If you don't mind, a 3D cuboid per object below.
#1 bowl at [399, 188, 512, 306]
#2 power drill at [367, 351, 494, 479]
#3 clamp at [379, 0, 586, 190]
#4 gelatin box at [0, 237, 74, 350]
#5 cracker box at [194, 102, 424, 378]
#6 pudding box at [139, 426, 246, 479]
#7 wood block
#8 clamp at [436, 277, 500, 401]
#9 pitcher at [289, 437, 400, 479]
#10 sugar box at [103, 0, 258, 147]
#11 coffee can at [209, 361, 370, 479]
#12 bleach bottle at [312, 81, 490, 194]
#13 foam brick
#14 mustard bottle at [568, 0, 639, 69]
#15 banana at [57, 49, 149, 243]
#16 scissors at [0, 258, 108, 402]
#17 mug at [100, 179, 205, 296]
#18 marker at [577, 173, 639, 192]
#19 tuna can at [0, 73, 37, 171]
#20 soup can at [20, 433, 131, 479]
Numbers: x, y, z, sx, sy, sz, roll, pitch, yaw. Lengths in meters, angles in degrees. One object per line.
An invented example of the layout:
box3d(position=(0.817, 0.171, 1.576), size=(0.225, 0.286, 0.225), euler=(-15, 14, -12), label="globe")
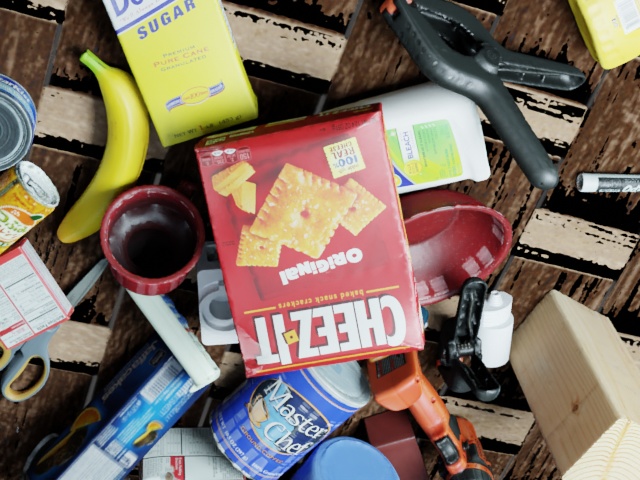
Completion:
box3d(position=(0.101, 0.000, 1.035), size=(0.162, 0.055, 0.162), euler=(-12, 144, -9), label="bowl")
box3d(position=(0.121, 0.204, 1.120), size=(0.057, 0.184, 0.187), euler=(-30, 112, 9), label="power drill")
box3d(position=(0.147, -0.154, 0.940), size=(0.210, 0.164, 0.036), euler=(39, 135, -5), label="clamp")
box3d(position=(-0.293, 0.053, 1.034), size=(0.073, 0.030, 0.089), euler=(-28, 109, 9), label="gelatin box")
box3d(position=(-0.006, 0.001, 0.932), size=(0.164, 0.072, 0.214), euler=(-10, 102, 7), label="cracker box")
box3d(position=(-0.138, 0.243, 1.150), size=(0.113, 0.090, 0.039), euler=(1, 120, -9), label="pudding box")
box3d(position=(0.271, 0.156, 1.087), size=(0.090, 0.206, 0.091), euler=(26, 115, -22), label="wood block")
box3d(position=(0.147, 0.103, 1.091), size=(0.039, 0.171, 0.120), euler=(3, 82, -8), label="clamp")
box3d(position=(0.000, 0.330, 1.182), size=(0.145, 0.149, 0.243), euler=(40, 126, 11), label="pitcher")
box3d(position=(-0.123, -0.175, 0.915), size=(0.093, 0.048, 0.176), euler=(-18, 124, 3), label="sugar box")
box3d(position=(-0.032, 0.172, 1.113), size=(0.102, 0.103, 0.140), euler=(37, 111, -27), label="coffee can")
box3d(position=(0.024, -0.074, 0.992), size=(0.251, 0.068, 0.102), euler=(-15, 126, 5), label="bleach bottle")
box3d(position=(0.086, 0.236, 1.201), size=(0.051, 0.053, 0.078), euler=(-18, 124, 3), label="foam brick")
box3d(position=(0.317, -0.233, 0.935), size=(0.192, 0.058, 0.096), euler=(-26, 117, 9), label="mustard bottle")
box3d(position=(-0.194, -0.077, 0.975), size=(0.069, 0.037, 0.198), euler=(17, 118, 3), label="banana")
box3d(position=(-0.290, 0.082, 1.070), size=(0.096, 0.016, 0.202), euler=(20, 117, -19), label="scissors")
box3d(position=(-0.150, -0.005, 0.989), size=(0.093, 0.081, 0.117), euler=(29, 72, -2), label="mug")
box3d(position=(0.318, -0.057, 1.070), size=(0.121, 0.020, 0.020), euler=(1, 122, -9), label="marker")
box3d(position=(-0.295, -0.103, 0.941), size=(0.086, 0.034, 0.086), euler=(-4, 123, -6), label="tuna can")
box3d(position=(-0.263, 0.263, 1.158), size=(0.069, 0.068, 0.102), euler=(-42, 119, 17), label="soup can")
